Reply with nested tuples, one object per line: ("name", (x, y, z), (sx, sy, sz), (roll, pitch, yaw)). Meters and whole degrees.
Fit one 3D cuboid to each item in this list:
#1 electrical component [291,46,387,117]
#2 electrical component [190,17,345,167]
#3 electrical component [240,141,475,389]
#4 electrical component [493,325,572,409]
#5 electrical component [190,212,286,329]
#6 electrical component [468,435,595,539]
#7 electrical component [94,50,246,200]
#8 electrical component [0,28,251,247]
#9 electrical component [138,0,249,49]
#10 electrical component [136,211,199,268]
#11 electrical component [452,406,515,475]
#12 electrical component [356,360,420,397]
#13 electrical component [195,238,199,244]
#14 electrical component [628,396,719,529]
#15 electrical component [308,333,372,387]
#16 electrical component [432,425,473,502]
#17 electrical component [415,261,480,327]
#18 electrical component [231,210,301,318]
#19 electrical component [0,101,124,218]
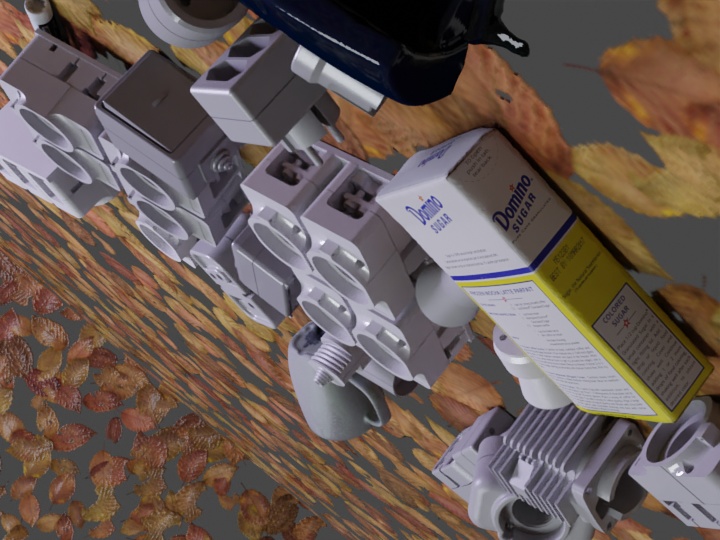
("electrical component", (-0.004, -0.101, 0.519), (0.046, 0.040, 0.040), (34, 164, 0))
("electrical component", (-0.036, -0.089, 0.571), (0.047, 0.065, 0.076), (16, 151, 54))
("electrical component", (0.000, 0.000, 0.733), (0.105, 0.060, 0.186), (29, 160, 33))
("electrical component", (0.110, 0.052, 0.656), (0.045, 0.045, 0.055), (22, 155, 47))
("electrical component", (-0.090, -0.004, 0.921), (0.054, 0.059, 0.095), (17, 152, 53))
("electrical component", (0.132, 0.170, 0.813), (0.095, 0.059, 0.053), (10, 123, 9))
("electrical component", (-0.127, -0.100, 0.748), (0.096, 0.061, 0.061), (34, 163, 19))
("electrical component", (-0.184, -0.098, 0.847), (0.186, 0.060, 0.105), (30, 162, 13))
("electrical component", (-0.121, -0.173, 0.560), (0.138, 0.052, 0.074), (45, 163, -16))
("electrical component", (-0.166, -0.046, 0.983), (0.050, 0.055, 0.089), (33, 162, 21))
("electrical component", (0.125, 0.147, 0.869), (0.066, 0.047, 0.076), (41, 150, -2))
("electrical component", (0.013, 0.072, 0.923), (0.081, 0.043, 0.043), (27, 159, 36))
("electrical component", (-0.110, -0.017, 0.966), (0.065, 0.044, 0.044), (43, 164, -29))
("electrical component", (0.197, 0.108, 0.603), (0.056, 0.050, 0.089), (41, 164, -4))
("electrical component", (-0.009, 0.062, 0.878), (0.043, 0.081, 0.043), (36, 163, 13))
("electrical component", (0.110, 0.178, 0.968), (0.059, 0.053, 0.095), (39, 164, 3))
("electrical component", (0.064, 0.007, 0.648), (0.044, 0.044, 0.065), (41, 159, -2))
("electrical component", (-0.059, -0.016, 0.818), (0.061, 0.061, 0.096), (37, 163, 11))
("electrical component", (-0.276, -0.113, 0.990), (0.150, 0.089, 0.061), (24, 157, 42))
